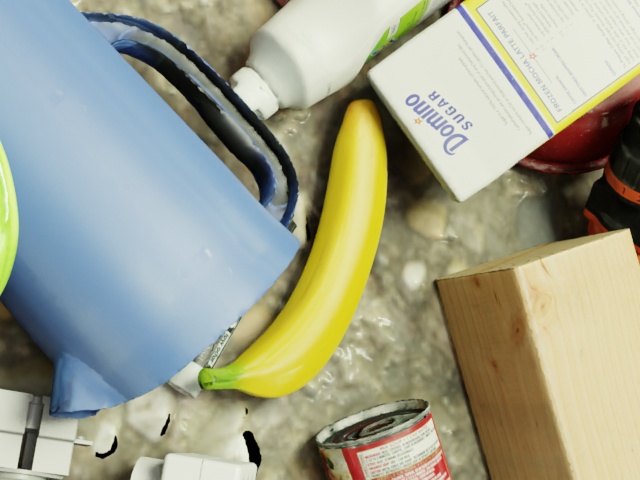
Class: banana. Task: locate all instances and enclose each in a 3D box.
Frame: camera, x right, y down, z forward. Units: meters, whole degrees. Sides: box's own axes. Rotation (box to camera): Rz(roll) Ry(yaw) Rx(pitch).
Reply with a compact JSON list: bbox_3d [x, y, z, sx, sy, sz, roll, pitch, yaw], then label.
[{"bbox_3d":[0.002,0.014,0.605,0.197,0.037,0.069,-63,143,-23],"label":"banana"}]

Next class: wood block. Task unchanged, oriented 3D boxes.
[{"bbox_3d":[0.154,0.108,0.645,0.090,0.090,0.206,-16,90,-26],"label":"wood block"}]

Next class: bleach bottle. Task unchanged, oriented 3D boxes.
[{"bbox_3d":[0.048,-0.154,0.603,0.250,0.102,0.068,-40,83,-8],"label":"bleach bottle"}]

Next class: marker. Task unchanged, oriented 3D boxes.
[{"bbox_3d":[-0.047,0.032,0.600,0.020,0.020,0.121,36,71,-17],"label":"marker"}]

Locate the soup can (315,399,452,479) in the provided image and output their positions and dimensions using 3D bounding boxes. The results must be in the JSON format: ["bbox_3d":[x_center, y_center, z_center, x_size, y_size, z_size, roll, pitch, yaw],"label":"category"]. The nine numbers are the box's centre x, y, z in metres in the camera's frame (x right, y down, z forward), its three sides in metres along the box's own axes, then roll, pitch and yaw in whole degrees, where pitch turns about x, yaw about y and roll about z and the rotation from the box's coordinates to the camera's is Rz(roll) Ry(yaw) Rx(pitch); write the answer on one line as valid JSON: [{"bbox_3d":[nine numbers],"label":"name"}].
[{"bbox_3d":[0.045,0.149,0.602,0.068,0.069,0.102,-19,93,-25],"label":"soup can"}]

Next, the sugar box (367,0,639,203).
[{"bbox_3d":[0.123,-0.108,0.607,0.176,0.048,0.093,-35,91,6],"label":"sugar box"}]

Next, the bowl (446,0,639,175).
[{"bbox_3d":[0.158,-0.121,0.658,0.162,0.055,0.162,0,94,-1],"label":"bowl"}]

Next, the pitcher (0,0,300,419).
[{"bbox_3d":[-0.127,-0.049,0.519,0.145,0.149,0.243,-38,99,12],"label":"pitcher"}]

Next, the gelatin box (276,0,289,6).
[{"bbox_3d":[-0.027,-0.193,0.628,0.089,0.030,0.073,40,70,-13],"label":"gelatin box"}]

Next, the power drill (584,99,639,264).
[{"bbox_3d":[0.246,-0.060,0.676,0.187,0.184,0.057,-29,56,-28],"label":"power drill"}]
